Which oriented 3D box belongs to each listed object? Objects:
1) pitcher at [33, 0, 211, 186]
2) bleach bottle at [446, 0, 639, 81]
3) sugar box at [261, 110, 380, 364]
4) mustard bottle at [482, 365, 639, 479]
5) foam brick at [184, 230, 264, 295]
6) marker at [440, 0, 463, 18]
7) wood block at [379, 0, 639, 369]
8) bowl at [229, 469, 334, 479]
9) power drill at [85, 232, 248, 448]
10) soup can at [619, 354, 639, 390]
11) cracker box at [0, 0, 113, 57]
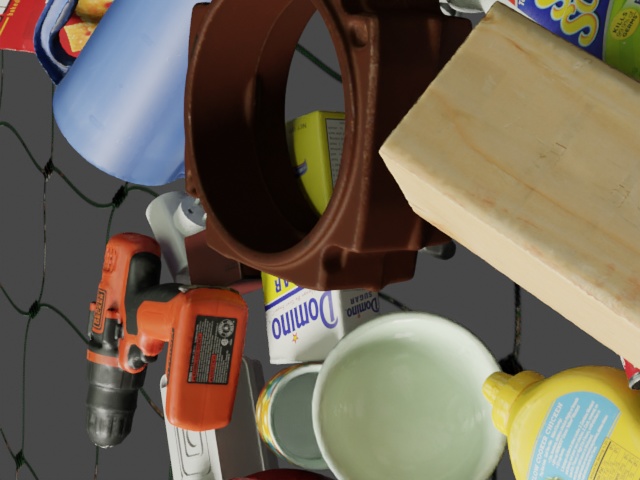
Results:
[{"bbox_3d":[-0.118,-0.173,0.854,0.243,0.148,0.145,-50,51,36],"label":"pitcher"},{"bbox_3d":[0.140,-0.126,0.575,0.251,0.068,0.102,38,99,47],"label":"bleach bottle"},{"bbox_3d":[-0.005,0.001,0.786,0.094,0.048,0.176,-14,79,51],"label":"sugar box"},{"bbox_3d":[0.157,0.122,0.568,0.192,0.058,0.096,33,116,47],"label":"mustard bottle"},{"bbox_3d":[-0.066,0.014,0.859,0.078,0.051,0.053,-20,76,51],"label":"foam brick"},{"bbox_3d":[0.082,-0.135,0.694,0.020,0.020,0.121,21,107,50],"label":"marker"},{"bbox_3d":[0.140,-0.004,0.467,0.206,0.090,0.090,37,87,23],"label":"wood block"},{"bbox_3d":[-0.008,0.216,0.752,0.162,0.055,0.162,17,127,24],"label":"bowl"},{"bbox_3d":[-0.133,0.093,0.848,0.188,0.057,0.184,11,95,54],"label":"power drill"},{"bbox_3d":[0.173,0.017,0.539,0.069,0.068,0.102,-37,62,46],"label":"soup can"},{"bbox_3d":[-0.216,-0.232,0.916,0.164,0.213,0.072,-45,56,42],"label":"cracker box"}]
